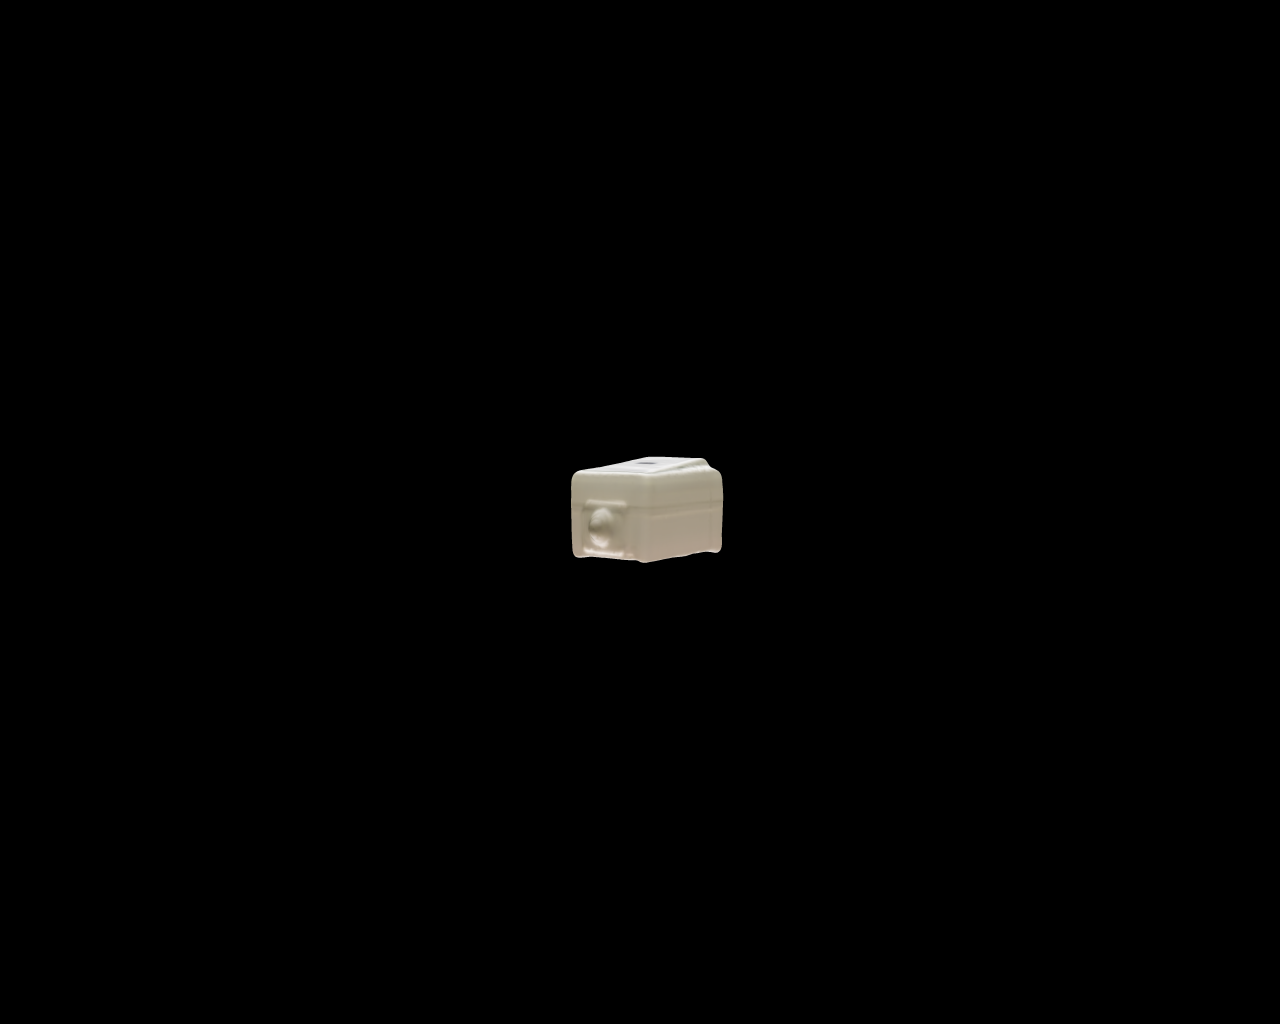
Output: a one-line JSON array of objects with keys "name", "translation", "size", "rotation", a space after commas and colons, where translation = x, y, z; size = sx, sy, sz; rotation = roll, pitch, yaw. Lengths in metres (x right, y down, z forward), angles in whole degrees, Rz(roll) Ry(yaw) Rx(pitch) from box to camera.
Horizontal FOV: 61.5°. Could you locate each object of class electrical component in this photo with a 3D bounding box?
[{"name": "electrical component", "translation": [0.001, -0.003, 0.650], "size": [0.062, 0.061, 0.096], "rotation": [4, 6, 39]}]
